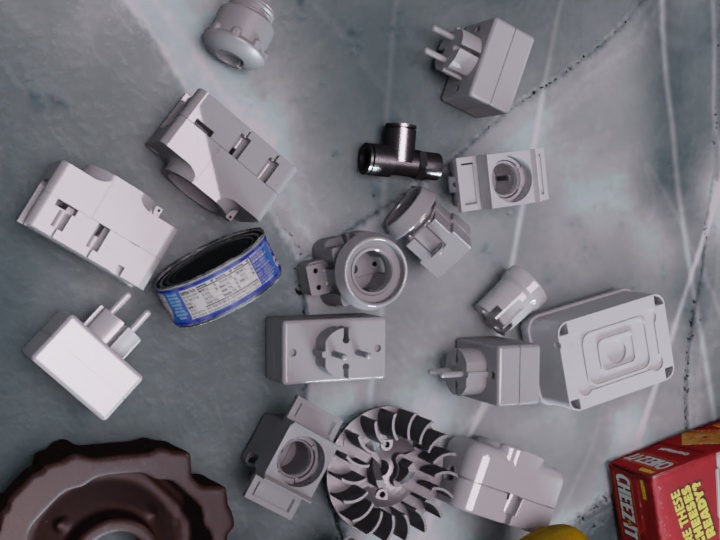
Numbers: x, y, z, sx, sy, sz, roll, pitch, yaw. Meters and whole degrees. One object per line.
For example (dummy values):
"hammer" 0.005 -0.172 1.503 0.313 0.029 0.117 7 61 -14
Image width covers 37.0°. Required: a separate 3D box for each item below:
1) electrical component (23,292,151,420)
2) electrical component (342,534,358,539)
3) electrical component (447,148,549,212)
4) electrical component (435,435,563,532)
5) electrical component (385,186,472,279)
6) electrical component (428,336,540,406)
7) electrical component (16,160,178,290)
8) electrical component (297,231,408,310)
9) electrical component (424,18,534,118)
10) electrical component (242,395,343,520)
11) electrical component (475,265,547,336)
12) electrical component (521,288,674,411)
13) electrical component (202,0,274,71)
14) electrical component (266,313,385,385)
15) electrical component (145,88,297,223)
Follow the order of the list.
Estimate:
"electrical component" -0.176 0.050 0.733 0.065 0.047 0.076 46 74 -20
"electrical component" -0.014 0.271 0.791 0.109 0.056 0.108 -37 76 -19
"electrical component" 0.105 -0.071 0.849 0.081 0.064 0.042 -9 97 -24
"electrical component" 0.113 0.171 0.871 0.095 0.054 0.059 23 83 -24
"electrical component" 0.053 -0.031 0.833 0.055 0.066 0.048 42 110 -13
"electrical component" 0.092 0.080 0.849 0.077 0.066 0.047 -1 93 -25
"electrical component" -0.175 -0.034 0.727 0.089 0.050 0.055 33 79 -23
"electrical component" 0.000 0.000 0.807 0.078 0.057 0.058 -14 99 -24
"electrical component" 0.085 -0.165 0.843 0.077 0.047 0.065 22 84 -24
"electrical component" -0.053 0.134 0.786 0.042 0.064 0.081 33 79 -22
"electrical component" 0.122 0.026 0.876 0.046 0.040 0.040 -42 109 -11
"electrical component" 0.198 0.065 0.903 0.113 0.057 0.078 -15 99 -24
"electrical component" -0.081 -0.177 0.768 0.048 0.048 0.062 29 75 -24
"electrical component" -0.018 0.059 0.792 0.083 0.076 0.047 -1 93 -25
"electrical component" -0.101 -0.076 0.760 0.089 0.050 0.055 40 76 -21
